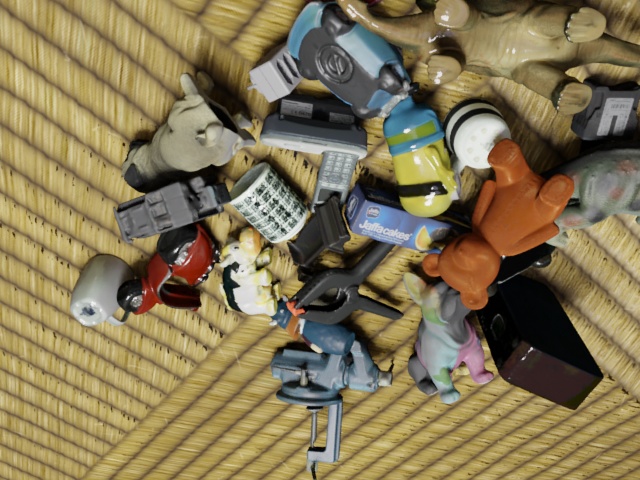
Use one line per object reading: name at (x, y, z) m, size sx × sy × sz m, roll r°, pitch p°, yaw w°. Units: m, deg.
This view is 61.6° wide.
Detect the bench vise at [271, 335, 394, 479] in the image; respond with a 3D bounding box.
bench vise at (0.017, 0.286, 0.947) m, size 0.224 × 0.129 × 0.240 m, roll 4°, pitch 86°, yaw 5°

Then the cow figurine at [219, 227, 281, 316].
cow figurine at (-0.122, 0.049, 0.855) m, size 0.098 × 0.068 × 0.167 m, roll -3°, pitch 129°, yaw 9°

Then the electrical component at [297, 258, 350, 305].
electrical component at (0.008, 0.075, 0.890) m, size 0.102 × 0.045 × 0.078 m, roll 17°, pitch 125°, yaw -11°

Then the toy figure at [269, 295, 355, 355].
toy figure at (-0.019, 0.146, 0.904) m, size 0.155 × 0.064 × 0.057 m, roll 20°, pitch 128°, yaw 22°

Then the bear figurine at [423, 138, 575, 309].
bear figurine at (0.225, -0.013, 0.710) m, size 0.196 × 0.120 × 0.131 m, roll -45°, pitch 151°, yaw 4°

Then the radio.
radio at (0.320, 0.137, 0.825) m, size 0.131 × 0.230 × 0.073 m, roll 22°, pitch 116°, yaw -10°

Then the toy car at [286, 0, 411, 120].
toy car at (0.048, -0.235, 0.666) m, size 0.161 × 0.103 × 0.109 m, roll 37°, pitch 150°, yaw -5°

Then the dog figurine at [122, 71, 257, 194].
dog figurine at (-0.191, -0.111, 0.708) m, size 0.190 × 0.172 × 0.121 m, roll -40°, pitch 103°, yaw 13°

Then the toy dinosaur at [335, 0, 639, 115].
toy dinosaur at (0.238, -0.230, 0.620) m, size 0.471 × 0.199 × 0.105 m, roll 8°, pitch 121°, yaw -13°

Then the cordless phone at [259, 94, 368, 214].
cordless phone at (-0.016, -0.108, 0.770) m, size 0.147 × 0.089 × 0.184 m, roll 7°, pitch 139°, yaw -6°

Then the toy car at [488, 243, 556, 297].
toy car at (0.293, 0.023, 0.825) m, size 0.202 × 0.056 × 0.073 m, roll -24°, pitch 131°, yaw -20°

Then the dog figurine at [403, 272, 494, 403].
dog figurine at (0.197, 0.144, 0.903) m, size 0.108 × 0.191 × 0.219 m, roll -18°, pitch 92°, yaw -16°

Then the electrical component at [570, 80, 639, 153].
electrical component at (0.396, -0.162, 0.752) m, size 0.075 × 0.048 × 0.119 m, roll 4°, pitch 119°, yaw -2°

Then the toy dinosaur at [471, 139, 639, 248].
toy dinosaur at (0.432, -0.079, 0.737) m, size 0.405 × 0.131 × 0.192 m, roll 3°, pitch 129°, yaw 2°

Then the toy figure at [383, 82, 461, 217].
toy figure at (0.132, -0.120, 0.735) m, size 0.089 × 0.082 × 0.180 m, roll -19°, pitch 102°, yaw 29°

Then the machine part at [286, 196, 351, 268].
machine part at (-0.002, -0.002, 0.815) m, size 0.039 × 0.084 × 0.139 m, roll -8°, pitch 159°, yaw -36°

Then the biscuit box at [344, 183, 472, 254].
biscuit box at (0.138, -0.024, 0.807) m, size 0.203 × 0.063 × 0.059 m, roll 14°, pitch 120°, yaw -18°

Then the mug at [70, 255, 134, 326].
mug at (-0.349, 0.095, 0.862) m, size 0.081 × 0.107 × 0.109 m, roll -16°, pitch 118°, yaw 10°

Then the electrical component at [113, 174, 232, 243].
electrical component at (-0.193, -0.046, 0.735) m, size 0.134 × 0.115 × 0.058 m, roll -17°, pitch 98°, yaw 15°

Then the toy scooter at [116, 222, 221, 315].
toy scooter at (-0.221, 0.058, 0.858) m, size 0.184 × 0.075 × 0.135 m, roll -48°, pitch 134°, yaw 10°
